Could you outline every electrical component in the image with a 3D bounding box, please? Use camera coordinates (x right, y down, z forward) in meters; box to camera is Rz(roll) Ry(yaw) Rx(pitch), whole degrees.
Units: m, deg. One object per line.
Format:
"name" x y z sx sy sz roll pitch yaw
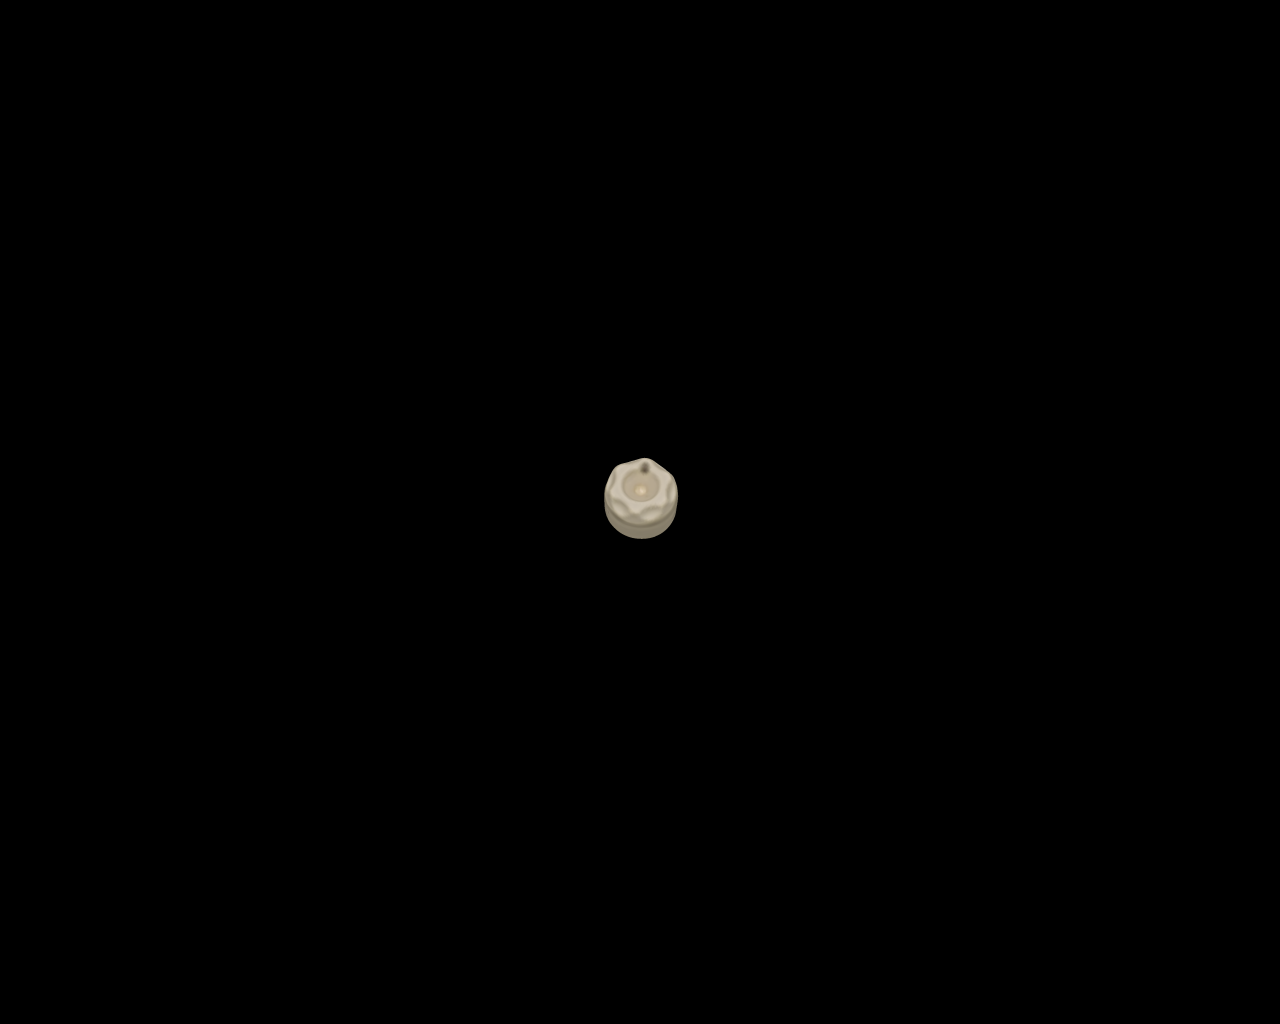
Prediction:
"electrical component" 0.001 -0.003 0.650 0.043 0.043 0.062 0 -27 0
